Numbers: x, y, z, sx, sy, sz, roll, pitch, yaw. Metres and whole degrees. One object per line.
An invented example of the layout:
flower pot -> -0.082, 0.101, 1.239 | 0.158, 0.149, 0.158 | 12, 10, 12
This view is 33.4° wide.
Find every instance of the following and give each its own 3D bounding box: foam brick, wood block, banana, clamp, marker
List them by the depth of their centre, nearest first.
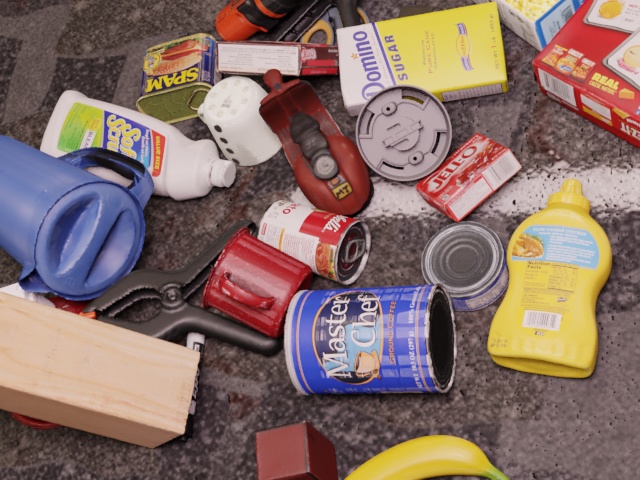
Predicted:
banana -> 0.069, 0.224, 0.974 | 0.198, 0.037, 0.069 | -24, 57, 10
foam brick -> -0.021, 0.209, 0.997 | 0.051, 0.078, 0.053 | -16, 56, 16
wood block -> -0.235, 0.131, 1.050 | 0.091, 0.205, 0.090 | -34, 41, 56
marker -> -0.136, 0.151, 1.113 | 0.020, 0.020, 0.121 | -6, 61, 20
clamp -> -0.146, 0.073, 1.124 | 0.210, 0.036, 0.164 | -18, 57, -7
clamp -> 0.024, -0.282, 1.245 | 0.120, 0.039, 0.171 | 20, 81, 24

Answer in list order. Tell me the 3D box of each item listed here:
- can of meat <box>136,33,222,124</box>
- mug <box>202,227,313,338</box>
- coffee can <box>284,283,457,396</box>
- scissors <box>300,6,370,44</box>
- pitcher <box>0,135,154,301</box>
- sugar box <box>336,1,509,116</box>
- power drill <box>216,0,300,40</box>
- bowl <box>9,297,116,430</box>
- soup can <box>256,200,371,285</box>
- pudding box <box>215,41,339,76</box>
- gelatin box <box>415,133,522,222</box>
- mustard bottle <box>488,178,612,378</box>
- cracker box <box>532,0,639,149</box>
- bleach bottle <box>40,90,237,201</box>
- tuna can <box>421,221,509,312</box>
can of meat -> -0.167, -0.195, 1.291 | 0.102, 0.057, 0.084 | -11, 57, 17
mug -> -0.062, 0.046, 1.056 | 0.081, 0.117, 0.093 | 27, 97, 10
coffee can -> 0.050, 0.095, 1.012 | 0.140, 0.102, 0.103 | -4, 62, 21
scissors -> -0.001, -0.289, 1.293 | 0.096, 0.016, 0.202 | -31, 56, 5
pitcher -> -0.305, -0.042, 1.189 | 0.243, 0.148, 0.145 | 27, 108, 42
sugar box -> 0.109, -0.195, 1.153 | 0.176, 0.048, 0.093 | -8, 77, 10
power drill -> -0.046, -0.339, 1.276 | 0.185, 0.057, 0.187 | -20, 46, 50
bowl -> -0.301, 0.123, 1.179 | 0.162, 0.055, 0.162 | -10, 60, 18
soup can -> -0.007, 0.001, 1.108 | 0.102, 0.068, 0.068 | 16, 71, 30
pudding box -> -0.047, -0.203, 1.193 | 0.114, 0.089, 0.039 | 6, 100, 29
gelatin box -> 0.148, -0.064, 1.080 | 0.089, 0.030, 0.073 | -40, 25, -2
mustard bottle -> 0.221, 0.029, 0.999 | 0.096, 0.058, 0.191 | 6, 66, 23
cracker box -> 0.345, -0.201, 1.063 | 0.164, 0.072, 0.213 | 37, 81, 33
bleach bottle -> -0.207, -0.107, 1.257 | 0.251, 0.068, 0.102 | 13, 76, 27
tuna can -> 0.143, 0.025, 1.050 | 0.086, 0.033, 0.086 | -10, 60, 18
